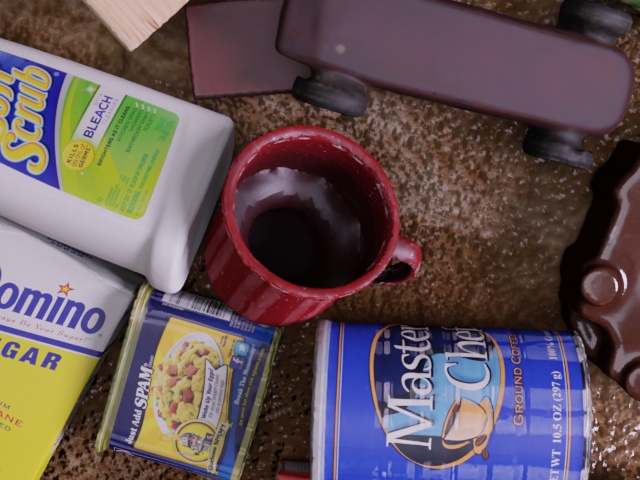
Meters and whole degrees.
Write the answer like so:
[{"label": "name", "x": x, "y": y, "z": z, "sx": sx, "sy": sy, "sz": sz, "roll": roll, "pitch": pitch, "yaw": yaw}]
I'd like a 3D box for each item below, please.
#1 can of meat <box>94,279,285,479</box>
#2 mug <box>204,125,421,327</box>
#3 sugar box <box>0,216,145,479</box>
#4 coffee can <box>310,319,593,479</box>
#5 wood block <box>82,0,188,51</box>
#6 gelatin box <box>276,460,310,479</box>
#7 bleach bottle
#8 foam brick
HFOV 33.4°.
[{"label": "can of meat", "x": -0.073, "y": 0.081, "z": 0.609, "sx": 0.084, "sy": 0.057, "sz": 0.102, "roll": 17, "pitch": 99, "yaw": -2}, {"label": "mug", "x": -0.004, "y": 0.001, "z": 0.569, "sx": 0.117, "sy": 0.082, "sz": 0.093, "roll": 13, "pitch": 67, "yaw": -13}, {"label": "sugar box", "x": -0.183, "y": 0.080, "z": 0.620, "sx": 0.093, "sy": 0.048, "sz": 0.176, "roll": 28, "pitch": 100, "yaw": -3}, {"label": "coffee can", "x": 0.067, "y": 0.097, "z": 0.581, "sx": 0.140, "sy": 0.103, "sz": 0.103, "roll": 2, "pitch": 99, "yaw": 2}, {"label": "wood block", "x": -0.133, "y": -0.202, "z": 0.504, "sx": 0.091, "sy": 0.090, "sz": 0.206, "roll": -42, "pitch": 123, "yaw": 0}, {"label": "gelatin box", "x": 0.007, "y": 0.180, "z": 0.634, "sx": 0.073, "sy": 0.030, "sz": 0.089, "roll": 6, "pitch": 99, "yaw": 0}, {"label": "bleach bottle", "x": -0.178, "y": -0.059, "z": 0.580, "sx": 0.251, "sy": 0.068, "sz": 0.102, "roll": 19, "pitch": 68, "yaw": 1}, {"label": "foam brick", "x": -0.031, "y": -0.104, "z": 0.580, "sx": 0.078, "sy": 0.053, "sz": 0.051, "roll": -4, "pitch": 99, "yaw": 4}]
